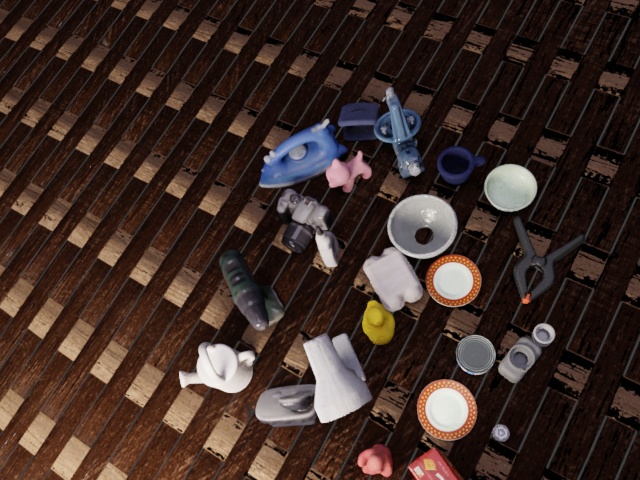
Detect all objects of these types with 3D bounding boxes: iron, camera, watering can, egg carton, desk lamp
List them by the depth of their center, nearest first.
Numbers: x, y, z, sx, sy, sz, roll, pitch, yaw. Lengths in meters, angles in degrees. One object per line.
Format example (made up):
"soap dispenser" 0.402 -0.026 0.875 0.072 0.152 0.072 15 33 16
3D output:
"desk lamp" 0.032 0.295 1.252 0.118 0.214 0.203 -26 66 2
"watering can" -0.238 0.297 1.323 0.173 0.194 0.100 -43 66 -5
"egg carton" 0.176 0.093 1.377 0.107 0.069 0.150 -29 66 1
"camera" -0.057 -0.047 1.468 0.142 0.101 0.137 25 76 21
"iron" -0.065 -0.231 1.520 0.258 0.142 0.118 -28 65 1

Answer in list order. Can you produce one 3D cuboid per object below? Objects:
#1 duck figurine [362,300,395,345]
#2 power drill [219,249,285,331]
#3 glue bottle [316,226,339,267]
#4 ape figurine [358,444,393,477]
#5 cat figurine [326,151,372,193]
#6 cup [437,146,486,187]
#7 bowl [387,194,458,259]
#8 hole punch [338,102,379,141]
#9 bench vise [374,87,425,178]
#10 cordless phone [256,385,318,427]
"duck figurine" 0.134 0.190 1.340 0.077 0.086 0.104 -15 66 7
"power drill" -0.155 0.136 1.360 0.075 0.209 0.229 -33 65 -1
"glue bottle" 0.013 0.005 1.392 0.037 0.173 0.078 -8 67 10
"ape figurine" 0.121 0.476 1.227 0.077 0.092 0.076 36 80 23
"cat figurine" 0.067 -0.181 1.483 0.128 0.118 0.067 -40 66 -5
"cup" 0.352 -0.177 1.429 0.117 0.095 0.091 -8 67 10
"bowl" 0.252 -0.023 1.403 0.167 0.075 0.167 -4 68 11
"hole punch" 0.104 -0.331 1.548 0.108 0.091 0.101 -1 69 13
"bench vise" 0.214 -0.272 1.429 0.121 0.220 0.207 -36 66 -2
"cordless phone" -0.081 0.360 1.267 0.147 0.185 0.094 -11 67 9
